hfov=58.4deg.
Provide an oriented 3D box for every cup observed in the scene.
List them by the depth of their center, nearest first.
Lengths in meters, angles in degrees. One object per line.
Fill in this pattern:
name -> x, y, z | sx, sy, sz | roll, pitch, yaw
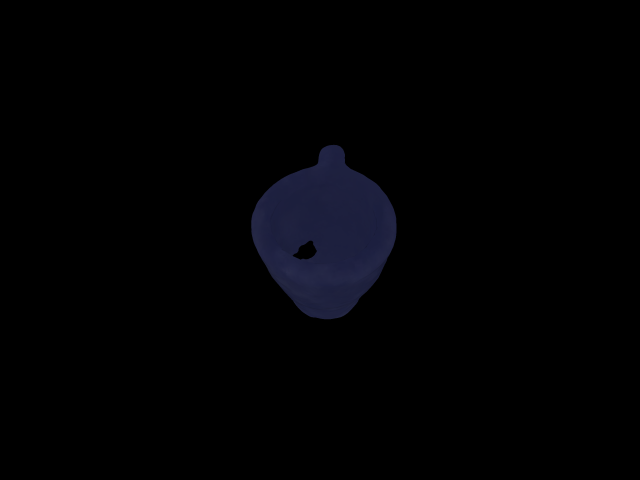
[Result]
cup -> 0.004, 0.001, 0.400 | 0.091, 0.095, 0.118 | 3, 54, 3
